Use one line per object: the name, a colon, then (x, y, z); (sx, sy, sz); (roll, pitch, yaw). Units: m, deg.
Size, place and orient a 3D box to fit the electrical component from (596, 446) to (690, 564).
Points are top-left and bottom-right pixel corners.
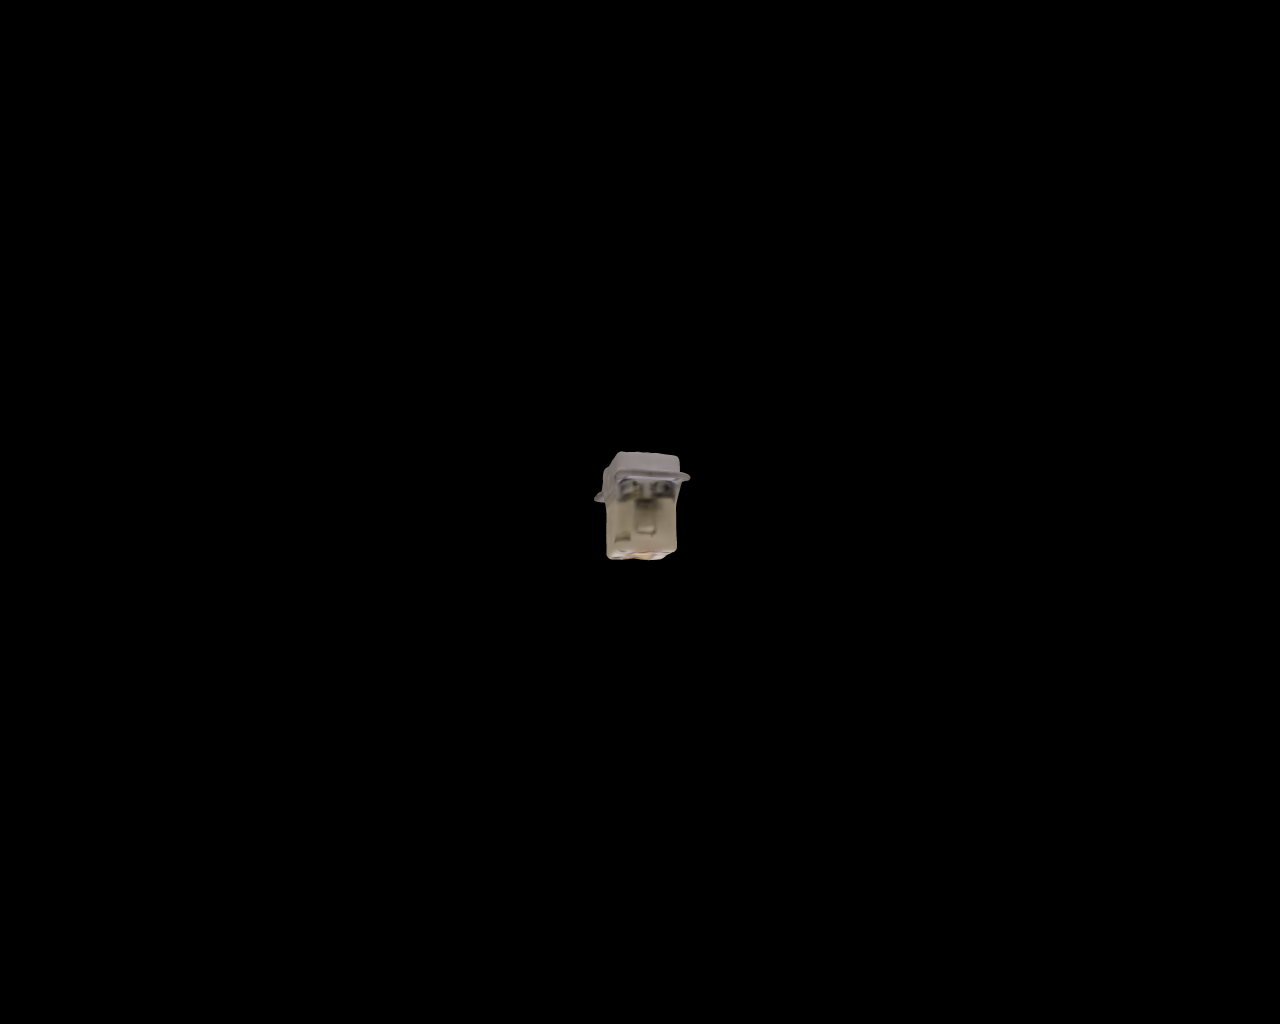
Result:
electrical component: (0.001, -0.003, 0.650); (0.042, 0.064, 0.081); (2, -12, -11)
